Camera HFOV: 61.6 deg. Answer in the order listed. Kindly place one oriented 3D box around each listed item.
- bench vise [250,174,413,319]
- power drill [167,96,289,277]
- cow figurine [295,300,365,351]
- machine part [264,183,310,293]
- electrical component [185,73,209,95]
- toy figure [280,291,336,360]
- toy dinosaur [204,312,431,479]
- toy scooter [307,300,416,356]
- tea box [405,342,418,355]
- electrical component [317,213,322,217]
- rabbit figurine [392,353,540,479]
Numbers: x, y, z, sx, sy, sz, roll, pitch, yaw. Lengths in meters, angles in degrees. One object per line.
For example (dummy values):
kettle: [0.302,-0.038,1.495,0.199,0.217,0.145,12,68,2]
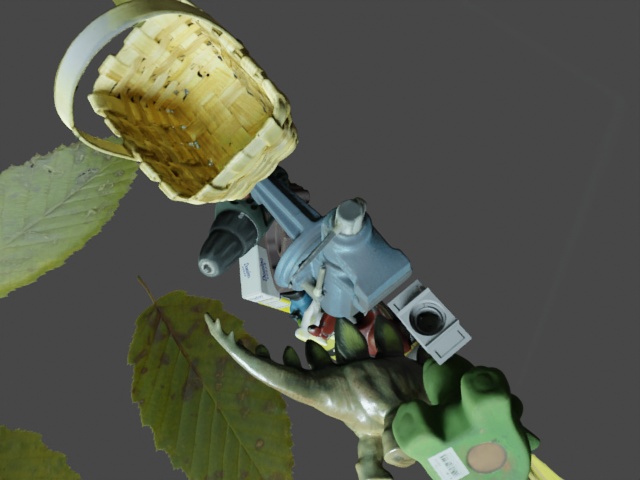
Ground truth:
bench vise: [-0.013,-0.009,0.607,0.241,0.129,0.223,45,171,21]
power drill: [-0.128,-0.087,0.697,0.207,0.086,0.232,58,-148,-11]
cow figurine: [0.051,0.147,0.893,0.167,0.098,0.068,26,164,-25]
machine part: [-0.051,-0.005,0.875,0.179,0.056,0.179,175,90,-75]
electrical component: [-0.155,-0.207,0.782,0.102,0.078,0.045,58,-161,-7]
toy figure: [0.005,0.147,0.967,0.180,0.082,0.089,55,176,-24]
toy dinosaur: [0.074,0.196,0.672,0.471,0.105,0.199,22,-144,-32]
toy scooter: [0.060,0.126,0.816,0.183,0.135,0.075,52,174,-20]
tea box: [0.170,0.245,0.944,0.170,0.068,0.098,51,157,29]
electrical component: [-0.002,-0.003,0.882,0.021,0.063,0.094,17,-155,-26]
rabbit figurine: [0.167,0.185,0.578,0.159,0.121,0.170,45,-165,-11]
